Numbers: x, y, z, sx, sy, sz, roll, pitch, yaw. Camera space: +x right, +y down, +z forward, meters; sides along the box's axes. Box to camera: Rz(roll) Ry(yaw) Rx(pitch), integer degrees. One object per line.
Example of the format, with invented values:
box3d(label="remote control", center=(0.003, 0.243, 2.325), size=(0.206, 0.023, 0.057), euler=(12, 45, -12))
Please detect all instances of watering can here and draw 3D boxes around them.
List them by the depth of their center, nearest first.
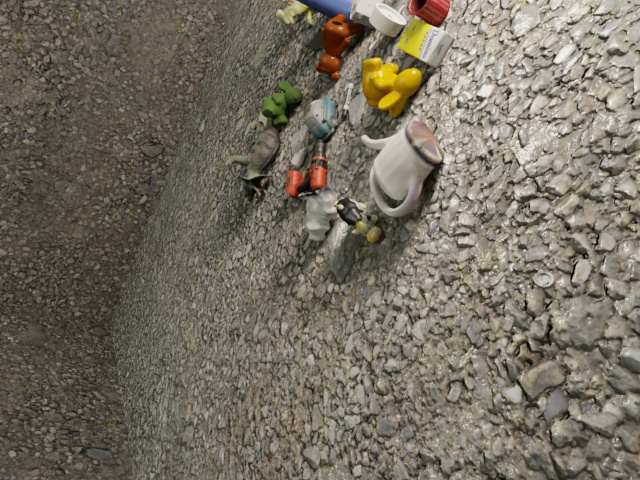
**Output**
box3d(label="watering can", center=(0.198, -0.220, 1.328), size=(0.220, 0.103, 0.356), euler=(-47, 39, 34))

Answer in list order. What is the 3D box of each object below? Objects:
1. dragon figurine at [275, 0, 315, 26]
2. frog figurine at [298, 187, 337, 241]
box3d(label="dragon figurine", center=(-0.092, -1.047, 2.134), size=(0.121, 0.242, 0.416), euler=(-24, 56, 58))
box3d(label="frog figurine", center=(0.005, -0.080, 1.596), size=(0.136, 0.124, 0.158), euler=(-9, 103, 48))
